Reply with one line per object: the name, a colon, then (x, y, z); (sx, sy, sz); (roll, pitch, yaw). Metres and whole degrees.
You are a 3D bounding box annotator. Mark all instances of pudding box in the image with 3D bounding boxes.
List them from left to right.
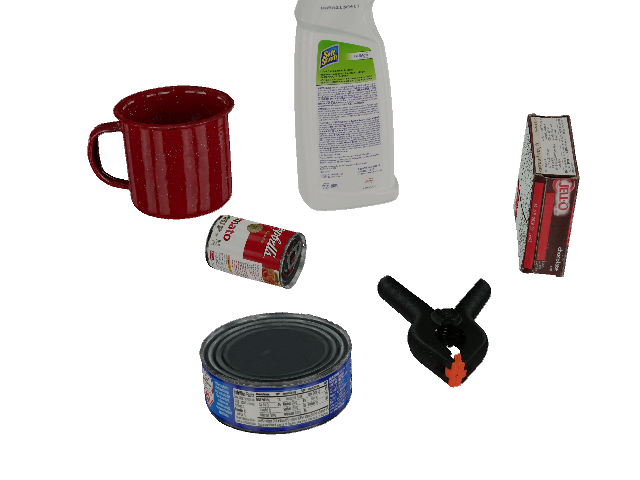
pudding box: (0.180, -0.039, 0.853); (0.039, 0.090, 0.113); (5, 32, 4)

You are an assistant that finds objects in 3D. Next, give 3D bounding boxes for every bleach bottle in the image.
bleach bottle: (0.026, -0.153, 1.007); (0.102, 0.251, 0.068); (-9, 32, -14)

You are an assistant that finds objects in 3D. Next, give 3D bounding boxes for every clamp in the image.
clamp: (0.134, 0.084, 1.079); (0.120, 0.039, 0.171); (-8, 34, -9)

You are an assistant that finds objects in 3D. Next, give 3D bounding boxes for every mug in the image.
mug: (-0.124, -0.068, 0.839); (0.117, 0.081, 0.093); (-4, 27, -4)

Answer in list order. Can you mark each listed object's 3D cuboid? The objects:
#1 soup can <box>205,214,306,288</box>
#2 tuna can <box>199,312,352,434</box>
soup can: (-0.076, 0.012, 1.262); (0.102, 0.068, 0.068); (14, 5, 20)
tuna can: (-0.024, 0.074, 0.605); (0.086, 0.034, 0.086); (-2, 22, 1)
